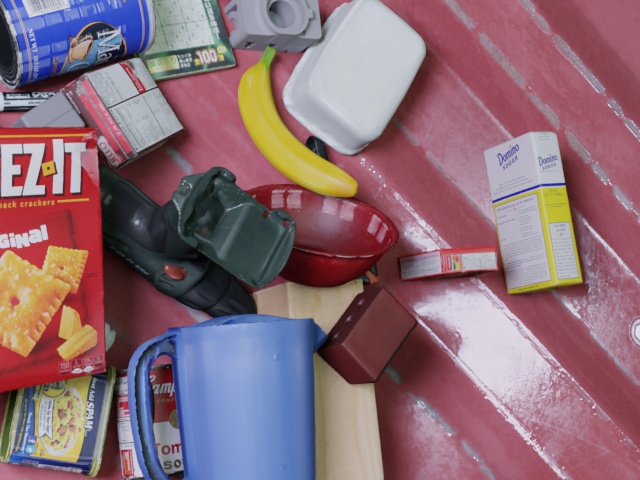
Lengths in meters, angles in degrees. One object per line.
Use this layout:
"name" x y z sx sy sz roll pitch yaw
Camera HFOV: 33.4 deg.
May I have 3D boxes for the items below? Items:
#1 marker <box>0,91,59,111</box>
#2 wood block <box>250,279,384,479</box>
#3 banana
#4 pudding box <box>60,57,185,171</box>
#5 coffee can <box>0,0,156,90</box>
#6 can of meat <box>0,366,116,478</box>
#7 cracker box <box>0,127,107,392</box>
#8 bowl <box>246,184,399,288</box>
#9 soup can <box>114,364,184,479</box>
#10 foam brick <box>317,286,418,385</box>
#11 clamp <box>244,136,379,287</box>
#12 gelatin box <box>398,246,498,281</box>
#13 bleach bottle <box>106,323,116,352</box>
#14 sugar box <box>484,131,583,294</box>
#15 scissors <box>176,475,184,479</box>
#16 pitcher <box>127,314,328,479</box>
"marker" -0.261 -0.134 1.028 0.120 0.020 0.020 -5 83 -28
"wood block" -0.004 0.148 1.065 0.090 0.091 0.206 -1 80 -29
"banana" -0.035 -0.111 1.102 0.198 0.070 0.037 59 18 19
"pudding box" -0.187 -0.123 1.022 0.090 0.039 0.113 59 26 -7
"coffee can" -0.240 -0.210 1.006 0.140 0.103 0.103 -23 91 -29
"can of meat" -0.238 0.158 0.962 0.083 0.058 0.102 14 74 -23
"cracker box" -0.261 0.015 0.870 0.163 0.072 0.214 -6 98 -39
"bowl" -0.007 0.001 1.045 0.161 0.162 0.055 0 117 -28
"soup can" -0.155 0.169 0.996 0.068 0.069 0.102 -3 82 -28
"foam brick" 0.044 0.092 1.019 0.051 0.053 0.078 45 62 -14
"clamp" -0.006 -0.015 1.127 0.120 0.039 0.171 -31 89 -22
"gelatin box" 0.139 0.027 1.164 0.073 0.089 0.030 -2 83 -28
"bleach bottle" -0.288 0.037 0.938 0.250 0.068 0.102 39 61 -31
"sugar box" 0.244 -0.029 1.228 0.048 0.093 0.176 -2 81 -29
"scissors" -0.068 0.297 1.046 0.201 0.016 0.096 40 67 -15
"pitcher" -0.074 0.188 0.949 0.144 0.149 0.243 9 77 -72
